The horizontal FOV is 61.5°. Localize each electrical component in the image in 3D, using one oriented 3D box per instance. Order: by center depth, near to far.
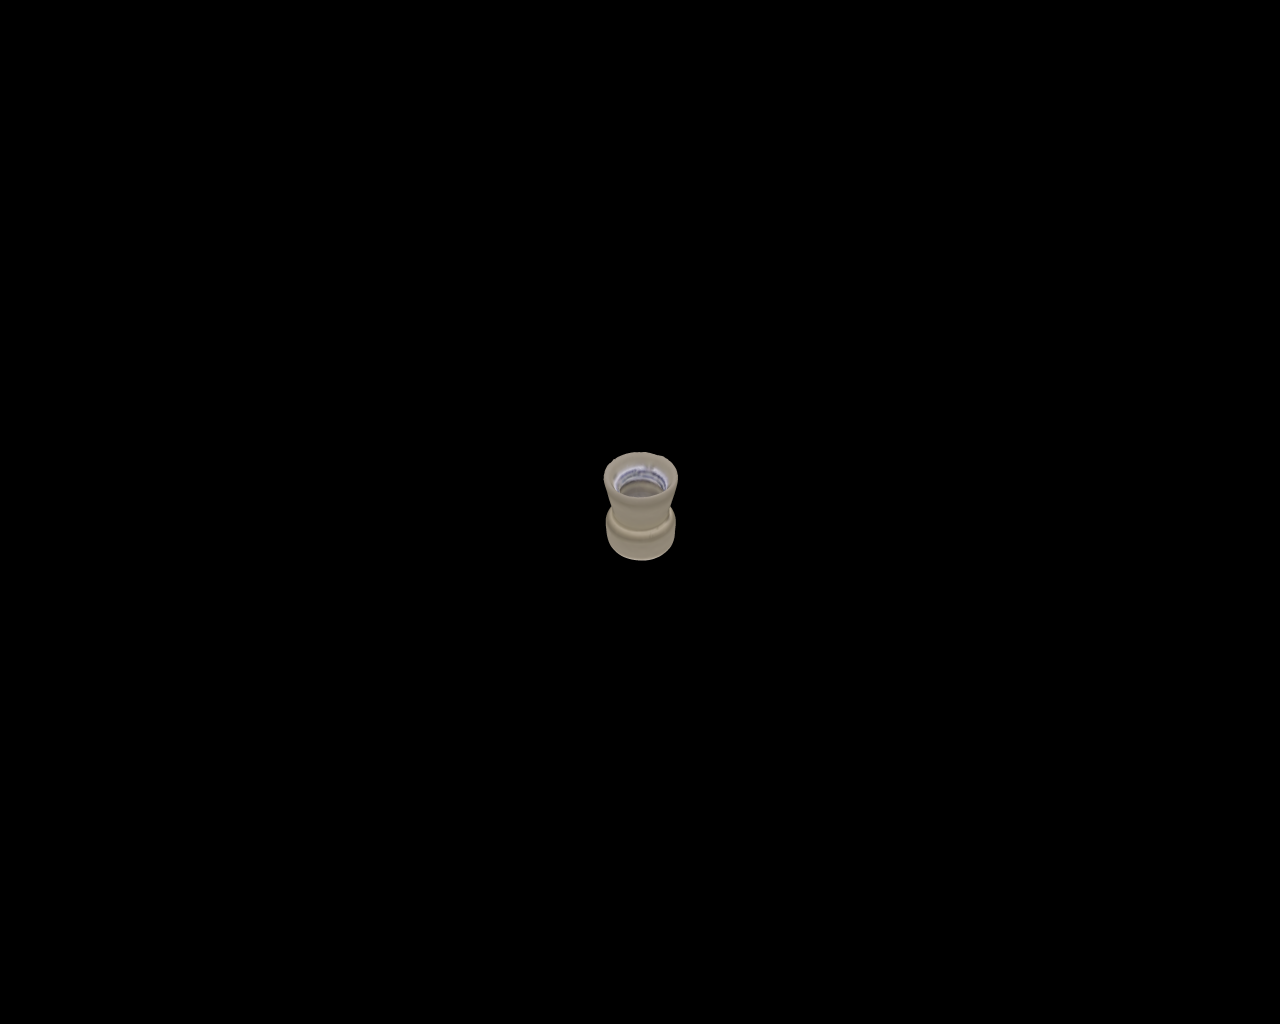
[{"bbox_3d":[0.001,-0.003,0.650,0.045,0.055,0.045,0,43,0],"label":"electrical component"}]
